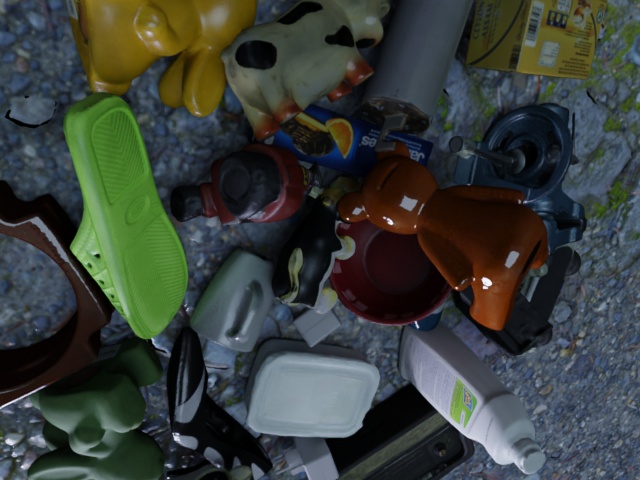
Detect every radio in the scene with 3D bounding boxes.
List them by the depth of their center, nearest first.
[{"bbox_3d":[0.104,0.313,0.784,0.230,0.073,0.131,-31,116,-5],"label":"radio"}]

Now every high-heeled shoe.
[{"bbox_3d":[-0.117,0.216,0.673,0.145,0.086,0.248,0,114,-22],"label":"high-heeled shoe"}]

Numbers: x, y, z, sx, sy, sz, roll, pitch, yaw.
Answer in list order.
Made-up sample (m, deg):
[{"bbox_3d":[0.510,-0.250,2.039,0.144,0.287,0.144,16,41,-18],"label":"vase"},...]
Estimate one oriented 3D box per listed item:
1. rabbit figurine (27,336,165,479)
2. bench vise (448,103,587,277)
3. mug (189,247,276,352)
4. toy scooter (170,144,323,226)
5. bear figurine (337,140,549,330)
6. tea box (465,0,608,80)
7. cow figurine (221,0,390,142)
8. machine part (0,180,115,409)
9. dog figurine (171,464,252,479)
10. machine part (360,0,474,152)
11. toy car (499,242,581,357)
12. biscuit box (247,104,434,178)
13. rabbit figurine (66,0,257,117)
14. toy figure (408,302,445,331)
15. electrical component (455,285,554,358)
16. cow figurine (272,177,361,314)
[{"bbox_3d":[-0.245,0.221,0.606,0.159,0.121,0.170,-17,112,-4],"label":"rabbit figurine"},{"bbox_3d":[0.233,-0.067,0.648,0.240,0.129,0.223,8,100,-39],"label":"bench vise"},{"bbox_3d":[-0.091,0.065,0.613,0.081,0.110,0.107,24,87,-19],"label":"mug"},{"bbox_3d":[-0.060,-0.053,0.556,0.135,0.184,0.075,-8,90,-40],"label":"toy scooter"},{"bbox_3d":[0.127,-0.012,0.562,0.120,0.196,0.131,-56,150,-15],"label":"bear figurine"},{"bbox_3d":[0.243,-0.233,0.597,0.169,0.068,0.098,-9,115,-42],"label":"tea box"},{"bbox_3d":[-0.009,-0.195,0.521,0.195,0.085,0.127,-37,102,-25],"label":"cow figurine"},{"bbox_3d":[-0.330,0.057,0.537,0.201,0.087,0.201,-26,114,-8],"label":"machine part"},{"bbox_3d":[-0.120,0.378,0.630,0.172,0.121,0.190,-29,114,-10],"label":"dog figurine"},{"bbox_3d":[0.103,-0.201,0.559,0.079,0.079,0.243,23,81,-25],"label":"machine part"},{"bbox_3d":[0.312,0.078,0.777,0.073,0.056,0.201,5,109,-26],"label":"toy car"},{"bbox_3d":[0.025,-0.110,0.606,0.202,0.059,0.062,11,105,-22],"label":"biscuit box"},{"bbox_3d":[-0.132,-0.197,0.496,0.173,0.122,0.162,-23,120,-30],"label":"rabbit figurine"},{"bbox_3d":[0.140,0.041,0.706,0.064,0.058,0.154,-25,121,-52],"label":"toy figure"},{"bbox_3d":[0.228,0.089,0.708,0.058,0.134,0.114,-40,160,-4],"label":"electrical component"},{"bbox_3d":[-0.003,-0.003,0.606,0.167,0.068,0.098,-70,159,-7],"label":"cow figurine"}]
